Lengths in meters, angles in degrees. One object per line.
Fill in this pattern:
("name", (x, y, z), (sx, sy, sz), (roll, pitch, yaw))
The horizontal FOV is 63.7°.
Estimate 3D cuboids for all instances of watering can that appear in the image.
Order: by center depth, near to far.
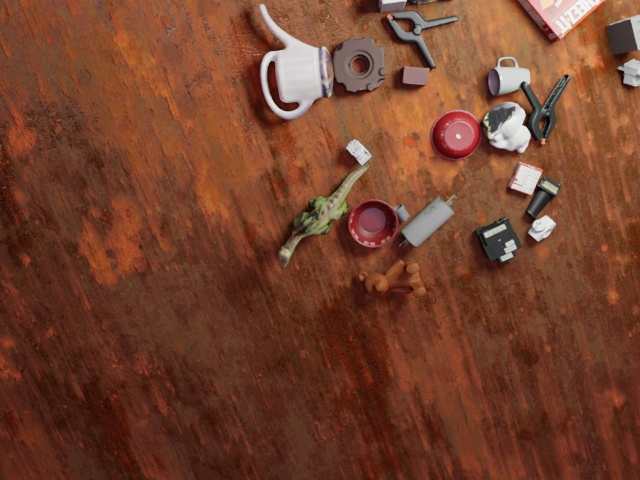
("watering can", (-0.075, -0.545, 1.566), (0.224, 0.105, 0.344), (-5, 102, 5))

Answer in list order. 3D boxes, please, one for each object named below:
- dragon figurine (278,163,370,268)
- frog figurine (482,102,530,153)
("dragon figurine", (0.005, -0.080, 1.597), (0.122, 0.245, 0.406), (40, 104, -1))
("frog figurine", (0.582, -0.343, 1.583), (0.158, 0.124, 0.136), (20, 100, -38))
